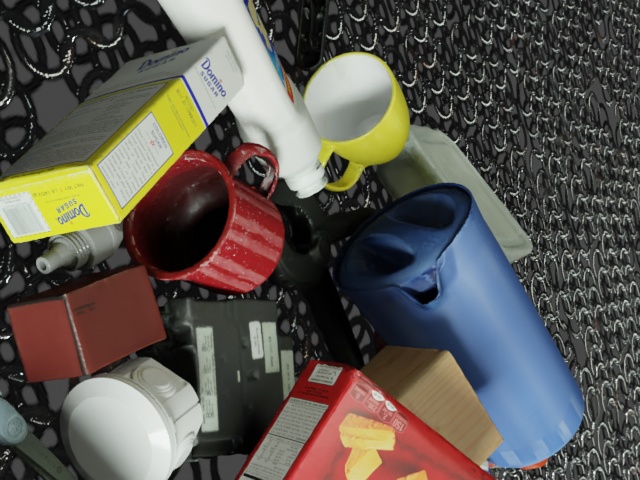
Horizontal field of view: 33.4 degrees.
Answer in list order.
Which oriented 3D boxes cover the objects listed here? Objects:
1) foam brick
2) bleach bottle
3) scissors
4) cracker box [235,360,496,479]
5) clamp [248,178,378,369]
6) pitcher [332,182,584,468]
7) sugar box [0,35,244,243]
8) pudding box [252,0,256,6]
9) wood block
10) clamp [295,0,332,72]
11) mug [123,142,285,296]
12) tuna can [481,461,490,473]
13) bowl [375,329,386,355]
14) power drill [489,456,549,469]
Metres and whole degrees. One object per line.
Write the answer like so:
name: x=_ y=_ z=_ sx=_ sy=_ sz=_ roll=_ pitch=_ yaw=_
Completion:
foam brick: x=-0.145 y=0.051 z=0.668 sx=0.078 sy=0.051 sz=0.053 roll=-22 pitch=99 yaw=-57
bleach bottle: x=-0.064 y=-0.143 z=0.789 sx=0.250 sy=0.068 sz=0.102 roll=60 pitch=7 yaw=-24
scissors: x=-0.194 y=0.114 z=0.608 sx=0.096 sy=0.016 sz=0.201 roll=-49 pitch=123 yaw=-49
cracker box: x=0.012 y=0.209 z=0.678 sx=0.164 sy=0.072 sz=0.213 roll=41 pitch=69 yaw=-21
clamp: x=-0.006 y=0.001 z=0.914 sx=0.209 sy=0.036 sz=0.164 roll=46 pitch=45 yaw=-42
pitcher: x=0.127 y=0.075 z=0.924 sx=0.242 sy=0.145 sz=0.149 roll=54 pitch=54 yaw=-24
sugar box: x=-0.126 y=-0.068 z=0.687 sx=0.176 sy=0.093 sz=0.048 roll=-54 pitch=127 yaw=-48
pudding box: x=-0.074 y=-0.251 z=0.866 sx=0.090 sy=0.039 sz=0.113 roll=54 pitch=41 yaw=-37
wood block: x=0.024 y=0.178 z=0.782 sx=0.205 sy=0.090 sz=0.091 roll=-39 pitch=106 yaw=-25
clamp: x=-0.003 y=-0.232 z=0.965 sx=0.171 sy=0.039 sz=0.120 roll=-64 pitch=157 yaw=-55
mug: x=-0.071 y=-0.017 z=0.754 sx=0.117 sy=0.093 sz=0.081 roll=-55 pitch=147 yaw=4
tuna can: x=0.119 y=0.208 z=1.014 sx=0.086 sy=0.086 sz=0.034 roll=28 pitch=61 yaw=-52
bowl: x=0.099 y=0.099 z=1.038 sx=0.161 sy=0.055 sz=0.162 roll=21 pitch=65 yaw=-54
power drill: x=0.203 y=0.171 z=1.183 sx=0.187 sy=0.057 sz=0.184 roll=2 pitch=81 yaw=-58
